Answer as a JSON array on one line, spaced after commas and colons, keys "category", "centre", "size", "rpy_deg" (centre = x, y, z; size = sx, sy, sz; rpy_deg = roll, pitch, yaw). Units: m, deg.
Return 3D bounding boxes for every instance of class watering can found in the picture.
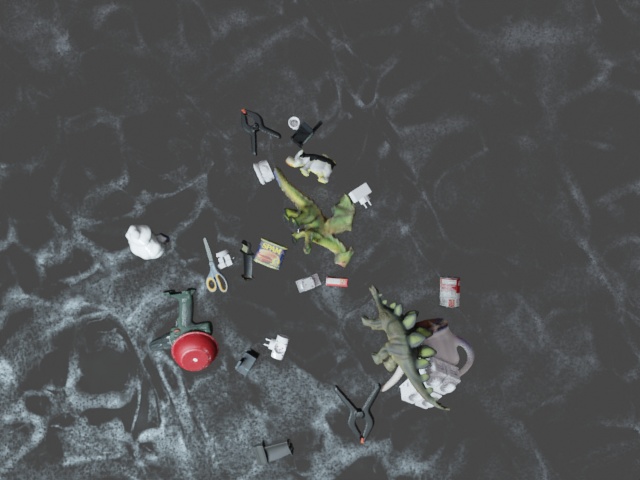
[{"category": "watering can", "centre": [0.345, 0.393, 1.762], "size": [0.347, 0.104, 0.224], "rpy_deg": [-17, 91, 9]}]

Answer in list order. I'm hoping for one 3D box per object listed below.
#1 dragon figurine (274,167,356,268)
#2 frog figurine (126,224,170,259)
[{"category": "dragon figurine", "centre": [0.005, -0.091, 1.805], "size": [0.244, 0.121, 0.410], "rpy_deg": [-17, 90, -16]}, {"category": "frog figurine", "centre": [-0.609, 0.007, 1.776], "size": [0.137, 0.159, 0.122], "rpy_deg": [41, 92, 2]}]
